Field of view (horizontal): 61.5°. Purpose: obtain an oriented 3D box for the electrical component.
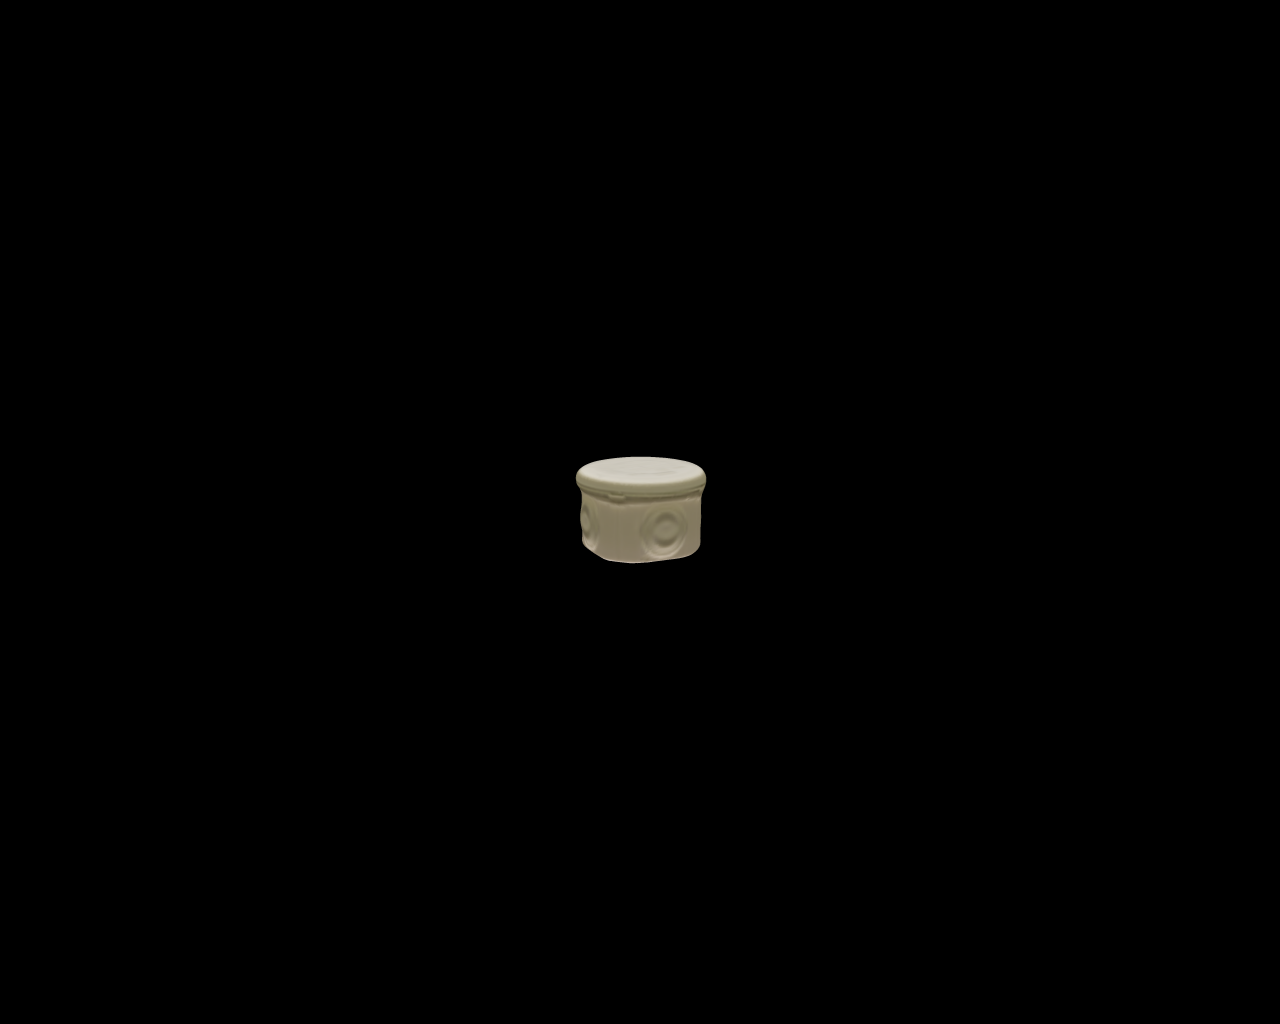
[{"bbox_3d":[0.001,-0.003,0.650,0.080,0.051,0.080,0,14,0],"label":"electrical component"}]
